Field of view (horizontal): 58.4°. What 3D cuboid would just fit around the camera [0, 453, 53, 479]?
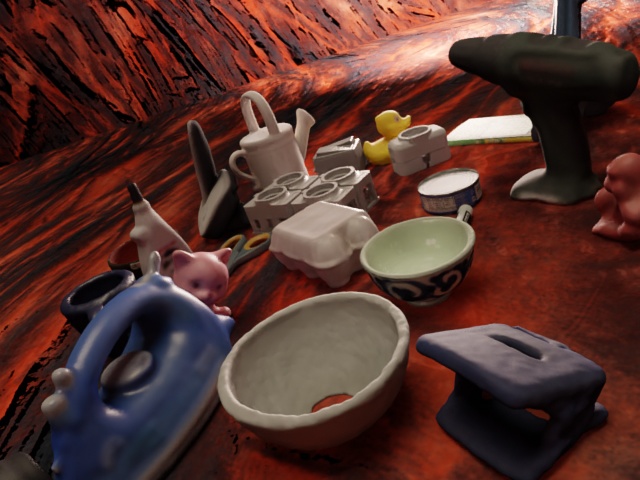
[{"bbox_3d":[-0.264,0.227,0.428,0.142,0.101,0.137,3,32,40],"label":"camera"}]

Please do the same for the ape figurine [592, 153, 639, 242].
[{"bbox_3d":[0.314,-0.045,0.583,0.076,0.092,0.078,-8,27,24],"label":"ape figurine"}]

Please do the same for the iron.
[{"bbox_3d":[-0.179,0.127,0.527,0.118,0.142,0.258,-9,26,21],"label":"iron"}]

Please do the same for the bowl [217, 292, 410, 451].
[{"bbox_3d":[0.003,0.120,0.488,0.167,0.075,0.167,-16,24,8],"label":"bowl"}]

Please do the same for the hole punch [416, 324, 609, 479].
[{"bbox_3d":[0.137,0.097,0.416,0.101,0.091,0.108,-30,26,-22],"label":"hole punch"}]

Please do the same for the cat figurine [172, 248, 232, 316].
[{"bbox_3d":[-0.156,0.062,0.676,0.127,0.118,0.067,-18,24,2],"label":"cat figurine"}]

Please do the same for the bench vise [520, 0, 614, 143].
[{"bbox_3d":[0.374,-0.265,0.845,0.121,0.220,0.208,0,31,37],"label":"bench vise"}]

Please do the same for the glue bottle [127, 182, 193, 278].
[{"bbox_3d":[-0.225,0.000,0.790,0.037,0.173,0.078,2,32,39],"label":"glue bottle"}]

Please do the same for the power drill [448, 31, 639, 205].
[{"bbox_3d":[0.268,-0.154,0.703,0.076,0.209,0.228,-35,28,-30],"label":"power drill"}]

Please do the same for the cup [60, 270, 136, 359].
[{"bbox_3d":[-0.250,0.101,0.692,0.092,0.095,0.117,-24,25,-11],"label":"cup"}]

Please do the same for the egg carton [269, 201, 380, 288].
[{"bbox_3d":[0.007,0.003,0.739,0.107,0.069,0.149,-33,27,-27],"label":"egg carton"}]

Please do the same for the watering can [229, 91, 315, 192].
[{"bbox_3d":[-0.088,-0.181,1.043,0.100,0.194,0.173,3,32,40],"label":"watering can"}]

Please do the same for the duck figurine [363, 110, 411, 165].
[{"bbox_3d":[0.124,-0.190,1.037,0.104,0.086,0.077,-17,24,6],"label":"duck figurine"}]

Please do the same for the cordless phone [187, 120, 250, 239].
[{"bbox_3d":[-0.192,-0.105,0.972,0.094,0.185,0.147,-23,24,-8],"label":"cordless phone"}]
